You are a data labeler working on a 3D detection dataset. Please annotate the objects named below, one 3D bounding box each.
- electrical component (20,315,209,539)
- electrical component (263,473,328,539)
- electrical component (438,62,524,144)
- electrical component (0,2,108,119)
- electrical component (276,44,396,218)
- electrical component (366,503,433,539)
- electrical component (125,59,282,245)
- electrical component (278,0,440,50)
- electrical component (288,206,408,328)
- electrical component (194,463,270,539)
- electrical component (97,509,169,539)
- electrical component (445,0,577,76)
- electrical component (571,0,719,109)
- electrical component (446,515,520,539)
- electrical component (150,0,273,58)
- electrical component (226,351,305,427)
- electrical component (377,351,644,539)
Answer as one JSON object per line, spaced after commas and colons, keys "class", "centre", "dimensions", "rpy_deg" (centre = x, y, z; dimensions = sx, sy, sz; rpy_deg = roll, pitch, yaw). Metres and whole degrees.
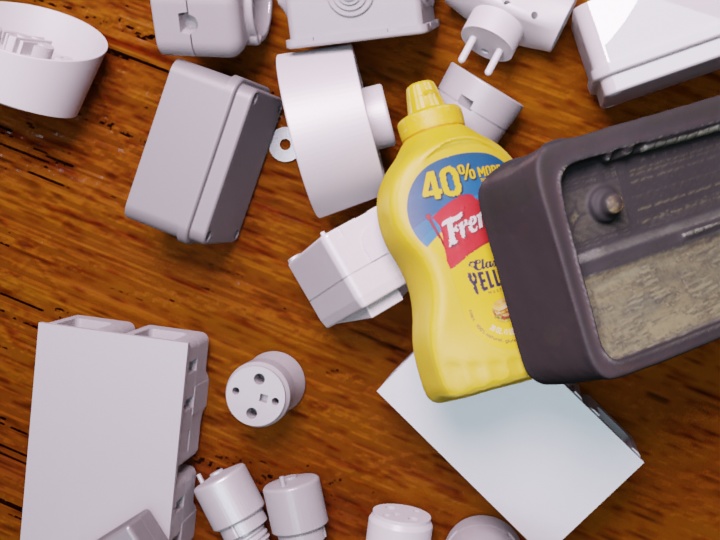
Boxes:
{"class": "electrical component", "centre": [-0.171, 0.132, 0.755], "dimensions": [0.105, 0.060, 0.186], "rpy_deg": [7, 95, 8]}
{"class": "electrical component", "centre": [-0.042, 0.178, 0.748], "dimensions": [0.040, 0.040, 0.078], "rpy_deg": [-12, 92, 10]}
{"class": "electrical component", "centre": [0.071, -0.101, 0.704], "dimensions": [0.055, 0.055, 0.047], "rpy_deg": [33, 102, 5]}
{"class": "electrical component", "centre": [-0.227, -0.144, 0.729], "dimensions": [0.099, 0.099, 0.064], "rpy_deg": [24, 104, 7]}
{"class": "electrical component", "centre": [-0.010, -0.093, 0.693], "dimensions": [0.060, 0.108, 0.108], "rpy_deg": [-14, 92, 4]}
{"class": "electrical component", "centre": [0.025, 0.193, 0.736], "dimensions": [0.045, 0.045, 0.055], "rpy_deg": [8, 95, 8]}
{"class": "electrical component", "centre": [-0.102, -0.077, 0.721], "dimensions": [0.057, 0.078, 0.113], "rpy_deg": [21, 97, 10]}
{"class": "electrical component", "centre": [0.001, -0.173, 0.687], "dimensions": [0.100, 0.099, 0.048], "rpy_deg": [-4, 104, 11]}
{"class": "electrical component", "centre": [0.000, 0.000, 0.705], "dimensions": [0.062, 0.096, 0.061], "rpy_deg": [-30, 89, -23]}
{"class": "electrical component", "centre": [-0.085, 0.173, 0.754], "dimensions": [0.040, 0.040, 0.078], "rpy_deg": [-28, 89, 10]}
{"class": "electrical component", "centre": [-0.162, 0.198, 0.687], "dimensions": [0.066, 0.077, 0.047], "rpy_deg": [-33, 89, 10]}
{"class": "electrical component", "centre": [0.091, -0.162, 0.694], "dimensions": [0.077, 0.043, 0.079], "rpy_deg": [27, 77, 6]}
{"class": "electrical component", "centre": [0.194, -0.148, 0.668], "dimensions": [0.113, 0.078, 0.057], "rpy_deg": [-18, 88, 10]}
{"class": "electrical component", "centre": [0.082, 0.199, 0.726], "dimensions": [0.055, 0.047, 0.055], "rpy_deg": [1, 94, 9]}
{"class": "electrical component", "centre": [-0.092, -0.178, 0.701], "dimensions": [0.059, 0.095, 0.053], "rpy_deg": [4, 125, 9]}
{"class": "electrical component", "centre": [-0.065, 0.081, 0.737], "dimensions": [0.045, 0.055, 0.045], "rpy_deg": [1, 94, 9]}
{"class": "electrical component", "centre": [0.098, 0.096, 0.709], "dimensions": [0.150, 0.062, 0.089], "rpy_deg": [44, 99, 4]}
